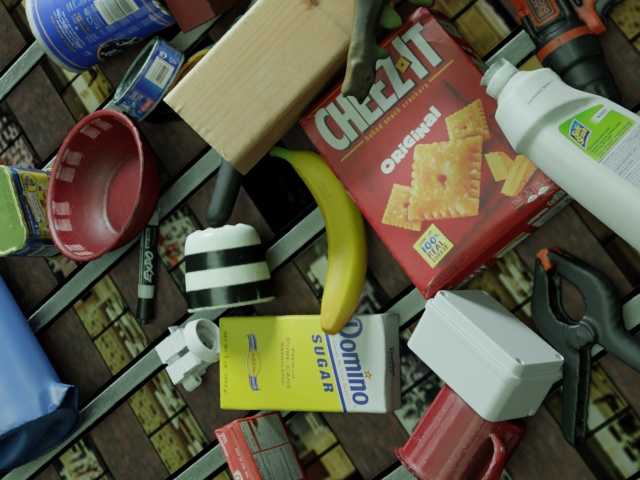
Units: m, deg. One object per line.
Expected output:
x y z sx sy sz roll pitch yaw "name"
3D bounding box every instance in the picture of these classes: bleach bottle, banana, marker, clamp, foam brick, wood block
0.239 -0.065 0.857 0.251 0.102 0.068 40 149 14 "bleach bottle"
0.010 -0.008 1.009 0.069 0.037 0.198 -18 69 1 "banana"
-0.182 0.029 1.127 0.020 0.020 0.121 3 89 26 "marker"
-0.074 -0.124 1.065 0.210 0.036 0.165 -36 65 19 "clamp"
-0.123 -0.254 1.056 0.051 0.052 0.078 -16 109 40 "foam brick"
-0.035 -0.166 0.981 0.091 0.090 0.206 44 91 4 "wood block"
0.224 0.090 0.913 0.120 0.039 0.171 -40 66 24 "clamp"

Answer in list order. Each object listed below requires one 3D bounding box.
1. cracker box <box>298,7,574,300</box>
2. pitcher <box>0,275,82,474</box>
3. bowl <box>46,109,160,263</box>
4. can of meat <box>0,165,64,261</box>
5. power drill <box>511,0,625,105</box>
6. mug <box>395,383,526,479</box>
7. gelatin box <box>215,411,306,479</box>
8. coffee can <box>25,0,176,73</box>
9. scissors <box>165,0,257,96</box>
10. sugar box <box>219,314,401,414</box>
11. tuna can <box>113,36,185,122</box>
0.104 -0.077 0.959 0.164 0.072 0.214 -41 71 19 "cracker box"
-0.377 0.132 1.162 0.243 0.149 0.145 58 150 20 "pitcher"
-0.217 -0.052 1.114 0.162 0.055 0.162 -11 73 39 "bowl"
-0.319 -0.030 1.161 0.058 0.083 0.102 -24 78 24 "can of meat"
0.259 -0.211 0.895 0.188 0.057 0.184 -31 78 22 "power drill"
0.128 0.179 0.920 0.093 0.117 0.081 29 97 -15 "mug"
-0.056 0.206 1.020 0.030 0.089 0.073 -30 76 22 "gelatin box"
-0.218 -0.248 1.107 0.140 0.102 0.103 -21 79 24 "coffee can"
-0.076 -0.195 1.053 0.202 0.016 0.096 -43 48 13 "scissors"
-0.011 0.118 1.025 0.176 0.048 0.093 -4 86 27 "sugar box"
-0.176 -0.166 1.094 0.033 0.086 0.086 33 107 -21 "tuna can"
